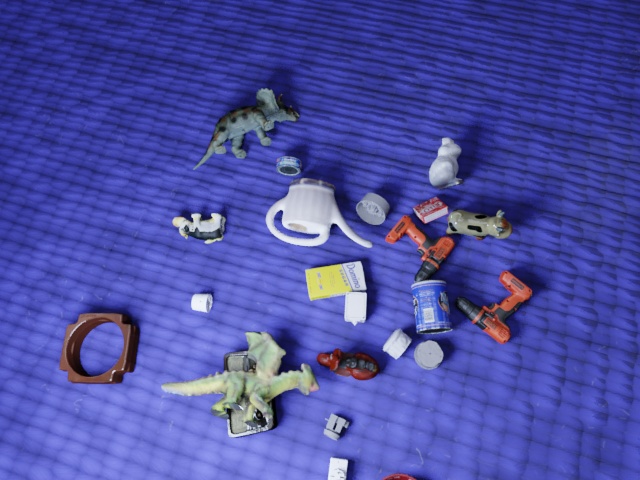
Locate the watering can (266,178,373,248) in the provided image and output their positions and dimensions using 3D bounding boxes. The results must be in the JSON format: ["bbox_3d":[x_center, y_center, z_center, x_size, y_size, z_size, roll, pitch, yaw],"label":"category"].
[{"bbox_3d":[0.005,-0.082,1.638,0.348,0.228,0.102,7,-21,6],"label":"watering can"}]

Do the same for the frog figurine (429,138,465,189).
[{"bbox_3d":[0.401,-0.248,1.660,0.122,0.160,0.138,-16,-2,27],"label":"frog figurine"}]

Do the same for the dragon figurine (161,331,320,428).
[{"bbox_3d":[-0.203,0.365,1.423,0.411,0.248,0.119,16,-38,7],"label":"dragon figurine"}]
